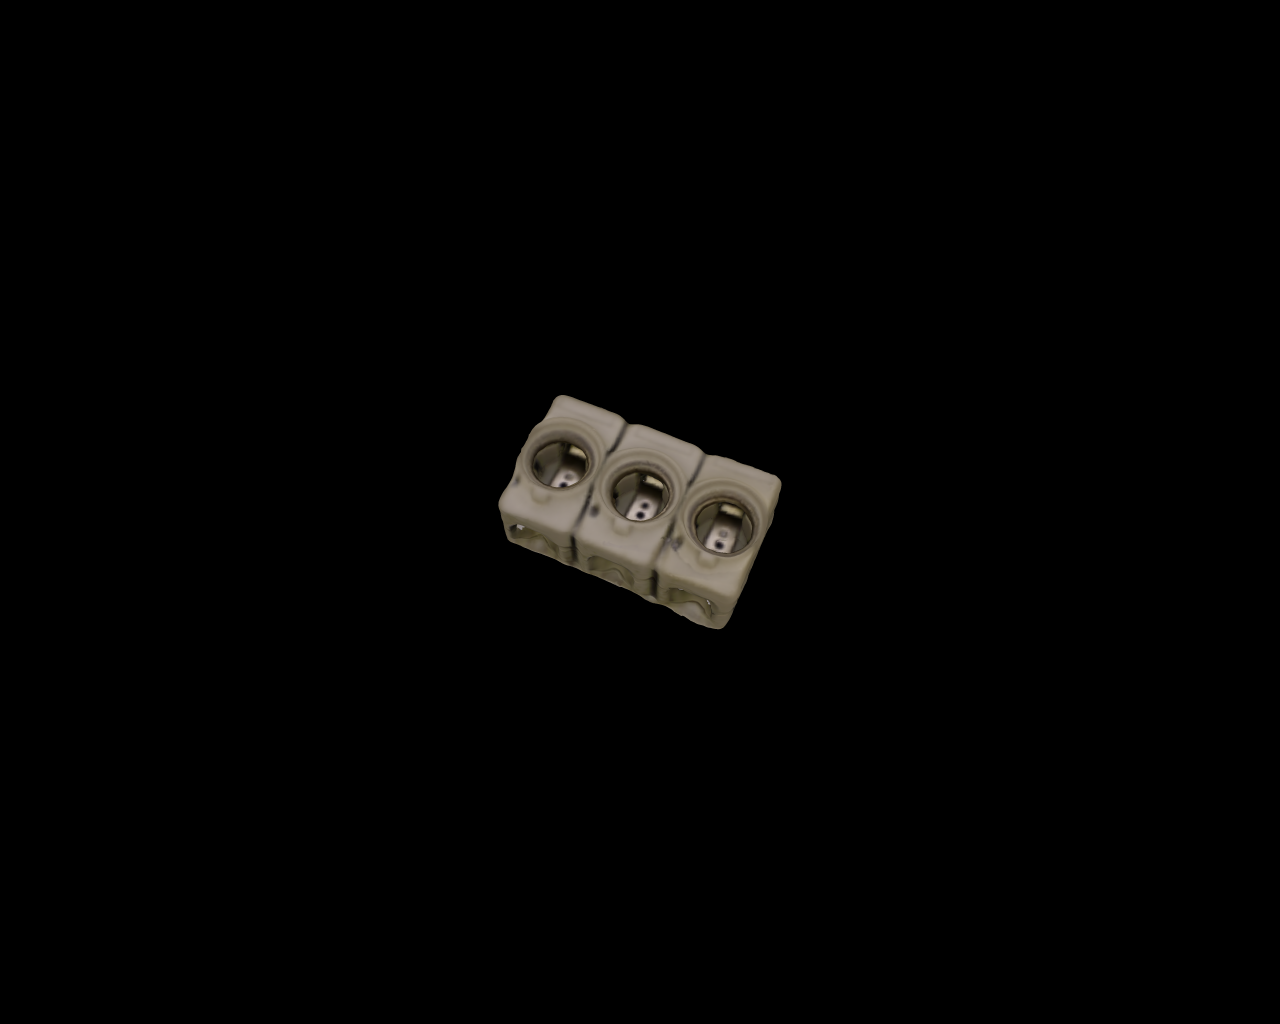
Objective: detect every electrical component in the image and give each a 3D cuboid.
[{"bbox_3d":[0.001,-0.003,0.650,0.150,0.089,0.061,22,-25,10],"label":"electrical component"}]
